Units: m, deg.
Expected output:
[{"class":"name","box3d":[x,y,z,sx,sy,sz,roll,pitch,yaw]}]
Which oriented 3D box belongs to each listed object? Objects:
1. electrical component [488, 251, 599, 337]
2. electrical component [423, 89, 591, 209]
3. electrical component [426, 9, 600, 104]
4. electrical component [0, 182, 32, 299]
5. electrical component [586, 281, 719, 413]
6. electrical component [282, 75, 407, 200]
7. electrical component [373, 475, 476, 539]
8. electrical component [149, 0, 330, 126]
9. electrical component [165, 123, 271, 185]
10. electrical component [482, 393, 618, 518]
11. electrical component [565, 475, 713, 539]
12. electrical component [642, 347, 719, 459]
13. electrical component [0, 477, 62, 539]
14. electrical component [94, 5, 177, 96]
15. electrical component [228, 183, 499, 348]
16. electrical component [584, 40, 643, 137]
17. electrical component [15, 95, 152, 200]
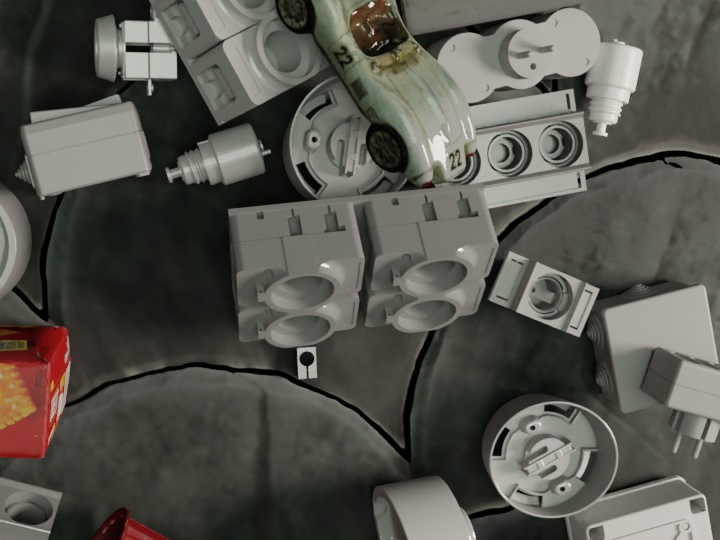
[{"class":"electrical component","box3d":[0.141,0.018,0.853,0.081,0.064,0.042,23,91,-12]},{"class":"electrical component","box3d":[0.108,-0.091,0.834,0.121,0.063,0.078,-11,99,-8]},{"class":"electrical component","box3d":[0.121,-0.162,0.812,0.138,0.074,0.052,-17,101,-15]},{"class":"electrical component","box3d":[-0.296,-0.019,0.774,0.108,0.060,0.108,-1,97,-10]},{"class":"electrical component","box3d":[0.239,0.060,0.883,0.100,0.048,0.099,-14,99,-8]},{"class":"electrical component","box3d":[-0.009,-0.093,0.810,0.099,0.064,0.099,1,87,-17]},{"class":"electrical component","box3d":[0.057,0.213,0.844,0.060,0.108,0.108,-14,99,-14]},{"class":"electrical component","box3d":[-0.091,-0.194,0.769,0.089,0.062,0.150,-37,104,-36]},{"class":"electrical component","box3d":[-0.107,-0.083,0.809,0.078,0.040,0.040,-18,100,-7]},{"class":"electrical component","box3d":[0.150,0.148,0.871,0.099,0.064,0.099,-1,97,-10]},{"class":"electrical component","box3d":[0.237,0.241,0.901,0.109,0.056,0.108,-14,99,-8]},{"class":"electrical component","box3d":[0.266,0.111,0.844,0.083,0.047,0.075,16,97,-12]},{"class":"electrical component","box3d":[-0.293,0.187,0.798,0.121,0.078,0.063,17,116,-11]},{"class":"electrical component","box3d":[-0.165,-0.161,0.788,0.055,0.048,0.066,-2,97,-17]},{"class":"electrical component","box3d":[0.000,0.000,0.798,0.186,0.105,0.060,-7,59,-9]},{"class":"electrical component","box3d":[0.198,-0.145,0.854,0.040,0.040,0.078,10,95,-11]},{"class":"electrical component","box3d":[-0.205,-0.089,0.781,0.096,0.062,0.061,-14,99,-8]}]
